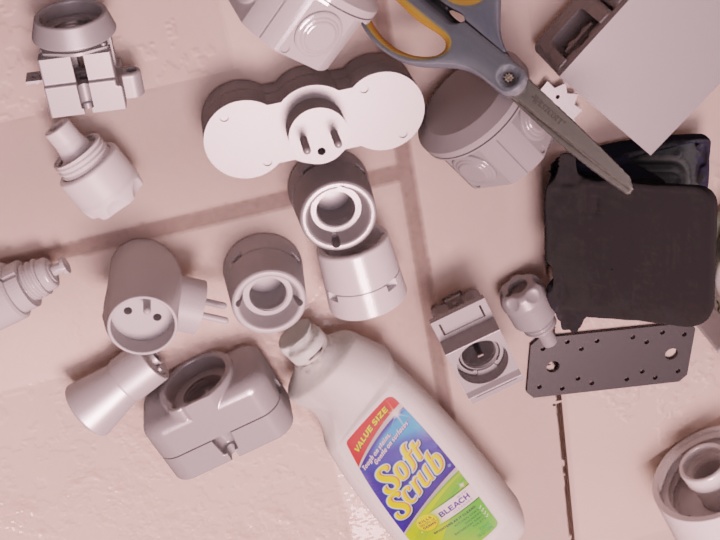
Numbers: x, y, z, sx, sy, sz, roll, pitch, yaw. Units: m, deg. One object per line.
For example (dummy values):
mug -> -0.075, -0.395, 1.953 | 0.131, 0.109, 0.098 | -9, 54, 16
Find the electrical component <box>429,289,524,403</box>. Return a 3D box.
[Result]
electrical component -> 0.081, 0.050, 0.771 | 0.042, 0.063, 0.081 | -25, 121, 6

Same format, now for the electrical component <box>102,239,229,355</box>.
electrical component -> -0.125, 0.021, 0.705 | 0.079, 0.077, 0.044 | 14, 116, -18

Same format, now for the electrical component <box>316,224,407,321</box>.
electrical component -> 0.000, 0.000, 0.732 | 0.055, 0.055, 0.047 | -17, 118, -1

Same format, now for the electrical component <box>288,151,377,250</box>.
electrical component -> -0.017, -0.045, 0.705 | 0.055, 0.047, 0.055 | -5, 121, -8

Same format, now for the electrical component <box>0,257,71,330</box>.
electrical component -> -0.226, 0.013, 0.702 | 0.078, 0.040, 0.040 | -25, 121, 3

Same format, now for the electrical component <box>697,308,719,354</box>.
electrical component -> 0.310, 0.044, 0.822 | 0.077, 0.047, 0.066 | -41, 119, 13

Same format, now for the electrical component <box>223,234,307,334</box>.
electrical component -> -0.064, 0.010, 0.728 | 0.055, 0.047, 0.055 | -5, 121, -8

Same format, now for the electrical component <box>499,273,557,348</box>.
electrical component -> 0.128, 0.033, 0.787 | 0.035, 0.035, 0.061 | -30, 123, 7

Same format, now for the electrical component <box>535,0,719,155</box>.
electrical component -> 0.195, -0.163, 0.670 | 0.089, 0.061, 0.150 | 34, 109, -26

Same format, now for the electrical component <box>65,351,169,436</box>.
electrical component -> -0.167, 0.079, 0.753 | 0.065, 0.044, 0.044 | -38, 120, 6

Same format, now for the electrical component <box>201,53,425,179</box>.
electrical component -> -0.028, -0.089, 0.662 | 0.138, 0.073, 0.052 | -12, 121, -4

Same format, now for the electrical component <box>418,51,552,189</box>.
electrical component -> 0.081, -0.094, 0.678 | 0.080, 0.080, 0.051 | -42, 124, 13

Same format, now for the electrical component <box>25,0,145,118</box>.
electrical component -> -0.165, -0.125, 0.632 | 0.066, 0.048, 0.055 | -8, 129, -6

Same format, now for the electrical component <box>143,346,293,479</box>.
electrical component -> -0.104, 0.098, 0.768 | 0.095, 0.053, 0.059 | -26, 121, 4

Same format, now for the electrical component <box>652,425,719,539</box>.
electrical component -> 0.287, 0.172, 0.860 | 0.108, 0.108, 0.060 | -34, 114, 9

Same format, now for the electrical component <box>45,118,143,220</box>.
electrical component -> -0.168, -0.065, 0.666 | 0.043, 0.043, 0.062 | -31, 119, 8

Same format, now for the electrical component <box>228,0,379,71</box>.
electrical component -> -0.033, -0.158, 0.619 | 0.080, 0.080, 0.051 | 29, 116, -24
